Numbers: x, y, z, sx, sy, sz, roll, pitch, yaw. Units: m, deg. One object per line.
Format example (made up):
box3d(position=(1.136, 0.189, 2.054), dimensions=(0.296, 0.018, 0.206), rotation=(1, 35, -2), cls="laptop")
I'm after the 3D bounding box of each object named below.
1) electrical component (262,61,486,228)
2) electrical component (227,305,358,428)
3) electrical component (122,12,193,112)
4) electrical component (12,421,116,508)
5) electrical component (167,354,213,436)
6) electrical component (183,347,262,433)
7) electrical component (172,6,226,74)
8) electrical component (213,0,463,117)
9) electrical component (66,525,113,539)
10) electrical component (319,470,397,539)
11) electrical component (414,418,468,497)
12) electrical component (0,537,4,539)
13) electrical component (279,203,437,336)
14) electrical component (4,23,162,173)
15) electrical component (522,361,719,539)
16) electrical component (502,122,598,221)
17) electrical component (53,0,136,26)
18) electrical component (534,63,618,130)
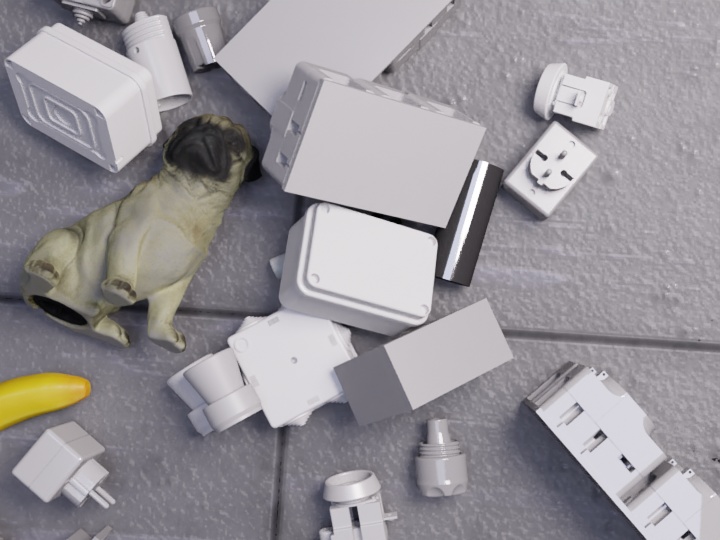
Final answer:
box3d(position=(0.009, -0.098, 0.846), dimensions=(0.150, 0.061, 0.089), rotation=(11, 110, -31), cls="electrical component")
box3d(position=(-0.052, 0.074, 0.889), dimensions=(0.100, 0.048, 0.099), rotation=(-28, 86, 2), cls="electrical component")
box3d(position=(-0.174, -0.179, 0.909), dimensions=(0.043, 0.043, 0.081), rotation=(-18, 86, 2), cls="electrical component")
box3d(position=(-0.234, 0.169, 0.887), dimensions=(0.077, 0.066, 0.047), rotation=(40, 90, 4), cls="electrical component")
box3d(position=(-0.128, 0.104, 0.894), dimensions=(0.045, 0.045, 0.055), rotation=(-33, 87, 2), cls="electrical component")
box3d(position=(-0.108, 0.096, 0.853), dimensions=(0.045, 0.045, 0.055), rotation=(-29, 86, 2), cls="electrical component")
box3d(position=(-0.133, -0.194, 0.910), dimensions=(0.040, 0.040, 0.046), rotation=(-20, 92, 2), cls="electrical component")
box3d(position=(-0.014, -0.199, 0.892), dimensions=(0.105, 0.060, 0.186), rotation=(45, 91, 4), cls="electrical component")
box3d(position=(-0.230, 0.257, 0.896), dimensions=(0.064, 0.042, 0.081), rotation=(41, 91, 1), cls="electrical component")
box3d(position=(-0.004, 0.197, 0.884), dimensions=(0.066, 0.048, 0.055), rotation=(-10, 95, 3), cls="electrical component")
box3d(position=(0.066, 0.153, 0.882), dimensions=(0.043, 0.043, 0.062), rotation=(-5, 86, 3), cls="electrical component")
box3d(position=(-0.336, 0.238, 0.884), dimensions=(0.080, 0.080, 0.051), rotation=(-44, 80, 1), cls="electrical component")
box3d(position=(0.000, 0.000, 0.856), dimensions=(0.113, 0.057, 0.078), rotation=(16, 67, -20), cls="electrical component")
box3d(position=(-0.224, -0.141, 0.877), dimensions=(0.113, 0.078, 0.057), rotation=(29, 58, 19), cls="electrical component")
box3d(position=(0.216, 0.157, 0.842), dimensions=(0.060, 0.105, 0.186), rotation=(-41, 86, 1), cls="electrical component")
box3d(position=(0.155, -0.082, 0.869), dimensions=(0.047, 0.077, 0.065), rotation=(40, 91, 4), cls="electrical component")
box3d(position=(-0.220, -0.250, 0.906), dimensions=(0.062, 0.061, 0.096), rotation=(15, 89, 4), cls="electrical component")
box3d(position=(0.176, -0.141, 0.881), dimensions=(0.055, 0.066, 0.048), rotation=(21, 102, 19), cls="electrical component")
